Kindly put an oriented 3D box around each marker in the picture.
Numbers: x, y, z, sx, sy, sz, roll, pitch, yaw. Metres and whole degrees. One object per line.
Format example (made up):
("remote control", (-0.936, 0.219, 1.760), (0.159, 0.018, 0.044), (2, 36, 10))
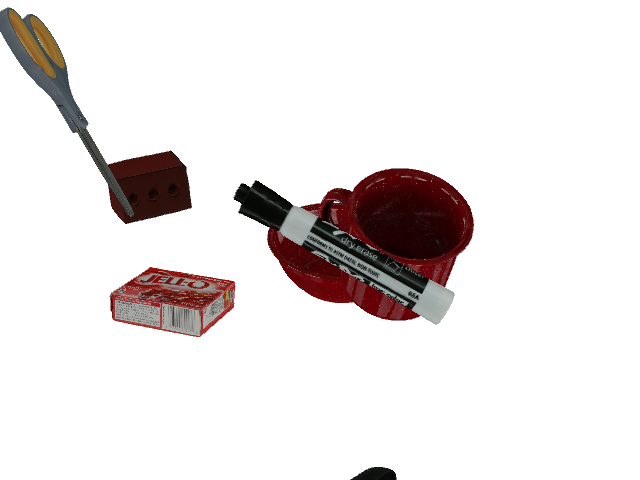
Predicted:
("marker", (0.011, 0.005, 0.537), (0.121, 0.020, 0.020), (29, 0, 0))

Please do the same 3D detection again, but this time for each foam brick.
("foam brick", (-0.186, -0.058, 1.153), (0.078, 0.053, 0.051), (-15, 30, -19))

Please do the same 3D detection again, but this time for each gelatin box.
("gelatin box", (-0.131, 0.053, 0.948), (0.089, 0.030, 0.073), (9, 20, 18))

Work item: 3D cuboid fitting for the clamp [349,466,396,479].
("clamp", (-0.037, 0.200, 0.644), (0.210, 0.036, 0.164), (-4, 27, 3))

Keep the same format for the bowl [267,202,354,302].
("bowl", (0.021, 0.020, 1.166), (0.162, 0.055, 0.162), (3, 32, -2))

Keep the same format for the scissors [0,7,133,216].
("scissors", (-0.217, -0.119, 0.938), (0.016, 0.201, 0.096), (-27, 26, 10))

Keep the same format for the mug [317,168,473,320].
("mug", (0.050, 0.001, 0.805), (0.117, 0.093, 0.081), (26, -39, 12))
